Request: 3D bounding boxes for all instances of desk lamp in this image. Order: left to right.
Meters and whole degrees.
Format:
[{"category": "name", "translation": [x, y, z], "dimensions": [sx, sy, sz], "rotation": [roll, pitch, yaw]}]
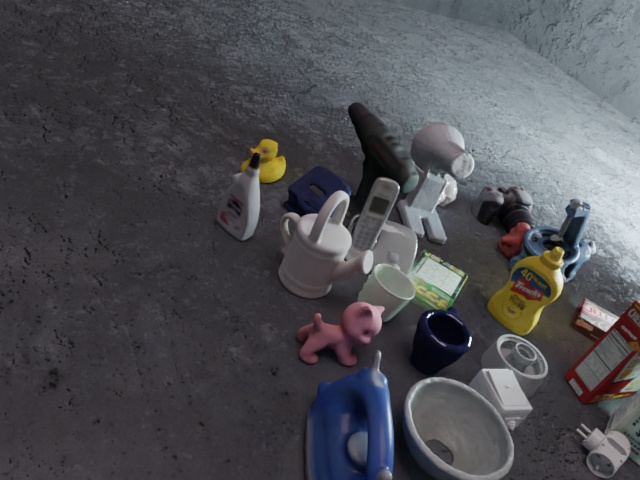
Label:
[{"category": "desk lamp", "translation": [0.265, -0.137, 1.294], "dimensions": [0.118, 0.213, 0.203], "rotation": [12, 37, -17]}]

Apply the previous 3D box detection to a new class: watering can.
[{"category": "watering can", "translation": [0.010, 0.003, 0.979], "dimensions": [0.173, 0.194, 0.101], "rotation": [22, 35, -3]}]

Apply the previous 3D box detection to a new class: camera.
[{"category": "camera", "translation": [0.475, -0.067, 1.423], "dimensions": [0.143, 0.101, 0.136], "rotation": [12, 37, -16]}]

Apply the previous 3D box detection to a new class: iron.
[{"category": "iron", "translation": [0.057, 0.268, 0.706], "dimensions": [0.119, 0.141, 0.258], "rotation": [14, 36, -13]}]

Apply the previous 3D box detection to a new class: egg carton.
[{"category": "egg carton", "translation": [0.270, -0.145, 1.432], "dimensions": [0.107, 0.069, 0.150], "rotation": [-11, 48, -40]}]

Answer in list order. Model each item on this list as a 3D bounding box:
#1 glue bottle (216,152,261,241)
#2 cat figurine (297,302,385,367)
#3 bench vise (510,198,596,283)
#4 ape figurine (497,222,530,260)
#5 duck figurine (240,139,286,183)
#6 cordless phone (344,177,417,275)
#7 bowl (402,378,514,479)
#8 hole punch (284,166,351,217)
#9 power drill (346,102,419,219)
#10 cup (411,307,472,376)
[{"category": "glue bottle", "translation": [-0.135, -0.084, 1.027], "dimensions": [0.078, 0.173, 0.037], "rotation": [36, 37, 17]}, {"category": "cat figurine", "translation": [0.040, 0.135, 0.890], "dimensions": [0.128, 0.117, 0.067], "rotation": [7, 38, -22]}, {"category": "bench vise", "translation": [0.545, -0.008, 1.281], "dimensions": [0.208, 0.219, 0.121], "rotation": [-13, 49, -41]}, {"category": "ape figurine", "translation": [0.459, -0.003, 1.336], "dimensions": [0.078, 0.092, 0.076], "rotation": [8, 38, -21]}, {"category": "duck figurine", "translation": [-0.115, -0.177, 1.236], "dimensions": [0.105, 0.086, 0.077], "rotation": [-10, 47, -38]}, {"category": "cordless phone", "translation": [0.131, -0.025, 1.094], "dimensions": [0.148, 0.185, 0.094], "rotation": [14, 36, -13]}, {"category": "bowl", "translation": [0.183, 0.284, 0.816], "dimensions": [0.168, 0.074, 0.167], "rotation": [16, 36, -11]}, {"category": "hole punch", "translation": [-0.004, -0.088, 1.179], "dimensions": [0.108, 0.091, 0.101], "rotation": [40, 38, 21]}, {"category": "power drill", "translation": [0.103, -0.151, 1.222], "dimensions": [0.076, 0.208, 0.229], "rotation": [-13, 49, -41]}, {"category": "cup", "translation": [0.194, 0.170, 0.954], "dimensions": [0.091, 0.095, 0.118], "rotation": [29, 35, 7]}]
